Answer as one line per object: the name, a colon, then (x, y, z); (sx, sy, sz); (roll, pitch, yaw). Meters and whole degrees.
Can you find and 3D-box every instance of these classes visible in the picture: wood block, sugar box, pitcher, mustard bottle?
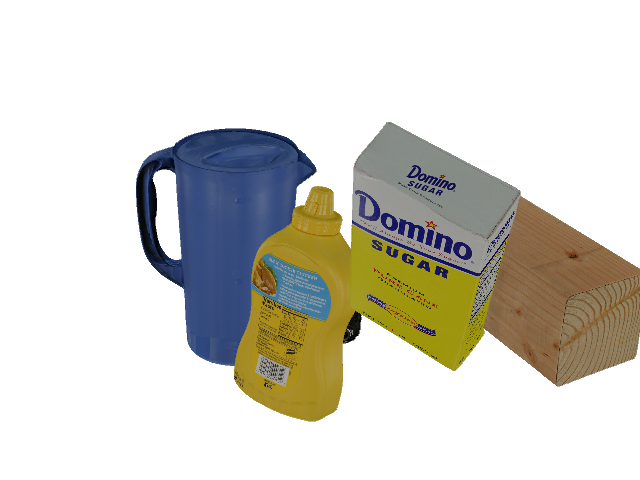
wood block: (0.186, 0.032, 0.969); (0.090, 0.090, 0.206); (-14, 31, -25)
sugar box: (0.066, 0.010, 0.679); (0.093, 0.048, 0.176); (30, -24, 18)
pitcher: (-0.102, 0.008, 1.153); (0.149, 0.243, 0.144); (24, 32, 38)
mustard bottle: (-0.015, 0.048, 0.890); (0.096, 0.192, 0.058); (23, 22, 32)

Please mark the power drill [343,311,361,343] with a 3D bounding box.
power drill: (0.089, 0.057, 1.225); (0.187, 0.057, 0.184); (-1, 28, -1)
